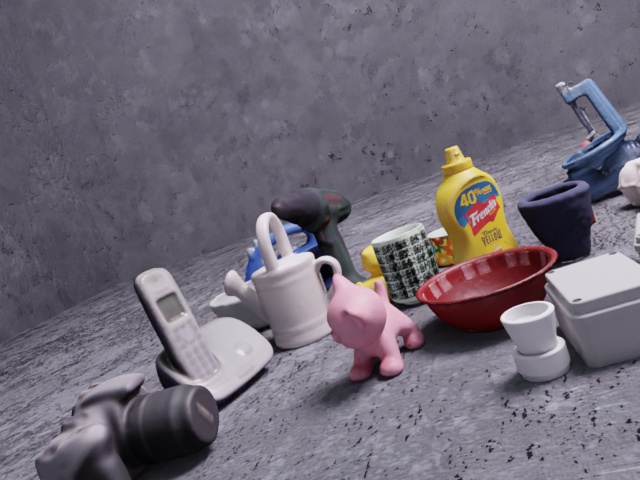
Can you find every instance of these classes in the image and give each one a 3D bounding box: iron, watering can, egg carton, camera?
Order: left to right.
[{"bbox_3d":[-0.182,0.188,0.569,0.136,0.101,0.143,-19,7,15],"label":"camera"},{"bbox_3d":[-0.058,0.056,0.845,0.173,0.194,0.101,-21,7,-4],"label":"watering can"},{"bbox_3d":[-0.078,0.032,1.302,0.258,0.141,0.118,-22,7,-12],"label":"iron"},{"bbox_3d":[0.533,-0.101,0.857,0.150,0.069,0.107,-20,7,1],"label":"egg carton"}]

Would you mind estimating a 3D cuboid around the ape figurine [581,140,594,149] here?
[{"bbox_3d":[0.546,-0.155,1.142,0.078,0.092,0.076,-26,9,-37],"label":"ape figurine"}]

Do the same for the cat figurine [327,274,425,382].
[{"bbox_3d":[0.052,0.085,0.621,0.067,0.118,0.128,-16,8,30],"label":"cat figurine"}]

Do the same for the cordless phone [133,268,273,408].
[{"bbox_3d":[-0.151,0.110,0.730,0.094,0.185,0.148,-16,9,32],"label":"cordless phone"}]

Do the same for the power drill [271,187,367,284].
[{"bbox_3d":[0.009,0.004,0.992,0.075,0.208,0.230,-17,8,25],"label":"power drill"}]

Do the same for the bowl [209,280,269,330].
[{"bbox_3d":[-0.106,0.115,1.021,0.167,0.075,0.167,-20,7,3],"label":"bowl"}]

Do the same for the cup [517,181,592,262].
[{"bbox_3d":[0.315,-0.021,0.769,0.092,0.095,0.117,-22,7,-11],"label":"cup"}]

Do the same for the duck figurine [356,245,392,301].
[{"bbox_3d":[0.090,0.051,0.899,0.105,0.086,0.077,-26,9,-36],"label":"duck figurine"}]

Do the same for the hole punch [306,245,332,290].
[{"bbox_3d":[-0.022,0.061,1.121,0.109,0.091,0.100,-26,9,-38],"label":"hole punch"}]

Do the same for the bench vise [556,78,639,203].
[{"bbox_3d":[0.506,-0.189,0.992,0.207,0.220,0.121,-19,7,9],"label":"bench vise"}]
